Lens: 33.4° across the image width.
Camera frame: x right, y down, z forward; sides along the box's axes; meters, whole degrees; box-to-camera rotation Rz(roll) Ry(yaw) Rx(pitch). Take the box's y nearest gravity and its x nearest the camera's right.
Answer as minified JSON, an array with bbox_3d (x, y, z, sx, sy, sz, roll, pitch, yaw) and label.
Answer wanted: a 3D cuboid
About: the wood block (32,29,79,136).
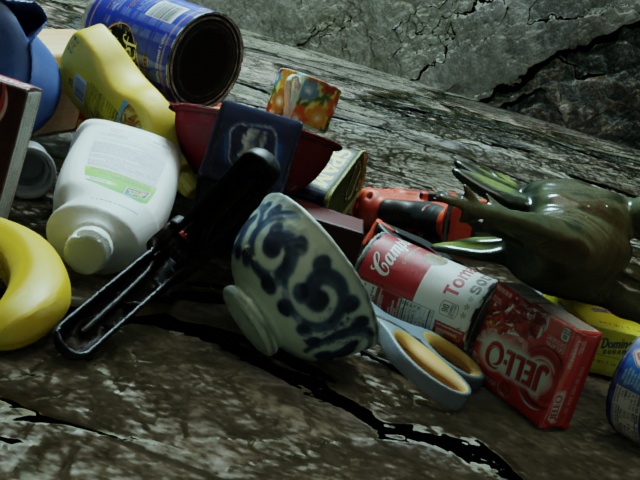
[{"bbox_3d":[-0.293,-0.175,1.162,0.090,0.091,0.206,20,15,11],"label":"wood block"}]

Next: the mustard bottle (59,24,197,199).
[{"bbox_3d":[-0.176,-0.112,1.025,0.058,0.096,0.192,-27,67,-34],"label":"mustard bottle"}]

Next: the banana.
[{"bbox_3d":[-0.190,0.021,0.658,0.069,0.037,0.198,12,15,-20],"label":"banana"}]

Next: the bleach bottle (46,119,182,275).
[{"bbox_3d":[-0.167,-0.031,0.828,0.102,0.068,0.251,14,17,-6],"label":"bleach bottle"}]

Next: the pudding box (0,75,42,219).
[{"bbox_3d":[-0.258,-0.069,0.762,0.090,0.113,0.039,17,11,3],"label":"pudding box"}]

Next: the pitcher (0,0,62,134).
[{"bbox_3d":[-0.304,-0.138,0.919,0.149,0.145,0.243,13,3,-6],"label":"pitcher"}]

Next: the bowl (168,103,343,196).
[{"bbox_3d":[-0.063,-0.077,0.960,0.162,0.055,0.162,13,-1,0],"label":"bowl"}]

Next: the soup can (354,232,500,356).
[{"bbox_3d":[0.081,0.044,0.813,0.102,0.068,0.068,24,16,23],"label":"soup can"}]

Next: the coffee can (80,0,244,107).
[{"bbox_3d":[-0.163,-0.200,1.095,0.140,0.103,0.102,26,17,35],"label":"coffee can"}]

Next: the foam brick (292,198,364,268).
[{"bbox_3d":[-0.006,0.001,0.902,0.078,0.053,0.051,16,15,-1],"label":"foam brick"}]

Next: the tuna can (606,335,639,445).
[{"bbox_3d":[0.235,0.101,0.735,0.085,0.086,0.034,2,19,-44],"label":"tuna can"}]

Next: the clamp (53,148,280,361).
[{"bbox_3d":[-0.098,0.013,0.689,0.036,0.164,0.210,48,-8,-3],"label":"clamp"}]

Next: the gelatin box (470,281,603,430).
[{"bbox_3d":[0.147,0.079,0.742,0.030,0.073,0.089,8,17,-33],"label":"gelatin box"}]

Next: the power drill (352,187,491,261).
[{"bbox_3d":[0.147,-0.017,1.068,0.184,0.057,0.188,2,5,-23],"label":"power drill"}]

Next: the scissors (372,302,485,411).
[{"bbox_3d":[0.043,0.052,0.766,0.096,0.016,0.202,12,26,-50],"label":"scissors"}]

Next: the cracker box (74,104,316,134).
[{"bbox_3d":[-0.128,-0.113,1.152,0.214,0.072,0.164,21,14,17],"label":"cracker box"}]

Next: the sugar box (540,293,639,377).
[{"bbox_3d":[0.242,0.070,0.935,0.093,0.048,0.176,14,16,-8],"label":"sugar box"}]

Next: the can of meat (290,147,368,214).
[{"bbox_3d":[-0.011,-0.058,1.056,0.084,0.057,0.102,18,42,17],"label":"can of meat"}]

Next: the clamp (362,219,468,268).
[{"bbox_3d":[0.112,0.042,0.878,0.171,0.039,0.120,28,11,-1],"label":"clamp"}]
